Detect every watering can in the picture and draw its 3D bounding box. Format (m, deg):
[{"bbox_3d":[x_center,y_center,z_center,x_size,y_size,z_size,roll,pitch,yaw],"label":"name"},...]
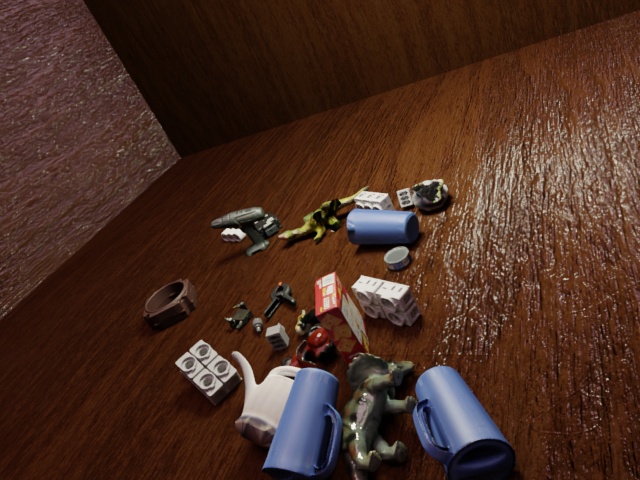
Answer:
[{"bbox_3d":[-0.138,0.413,1.331,0.349,0.101,0.229,12,42,28],"label":"watering can"}]

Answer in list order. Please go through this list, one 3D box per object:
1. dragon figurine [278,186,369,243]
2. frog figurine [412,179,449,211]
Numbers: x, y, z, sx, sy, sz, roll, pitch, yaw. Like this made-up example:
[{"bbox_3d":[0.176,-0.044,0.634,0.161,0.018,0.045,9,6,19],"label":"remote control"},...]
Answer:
[{"bbox_3d":[0.007,-0.109,2.163,0.414,0.121,0.243,-35,20,-18],"label":"dragon figurine"},{"bbox_3d":[0.410,-0.166,1.924,0.137,0.123,0.159,-33,-10,6],"label":"frog figurine"}]
